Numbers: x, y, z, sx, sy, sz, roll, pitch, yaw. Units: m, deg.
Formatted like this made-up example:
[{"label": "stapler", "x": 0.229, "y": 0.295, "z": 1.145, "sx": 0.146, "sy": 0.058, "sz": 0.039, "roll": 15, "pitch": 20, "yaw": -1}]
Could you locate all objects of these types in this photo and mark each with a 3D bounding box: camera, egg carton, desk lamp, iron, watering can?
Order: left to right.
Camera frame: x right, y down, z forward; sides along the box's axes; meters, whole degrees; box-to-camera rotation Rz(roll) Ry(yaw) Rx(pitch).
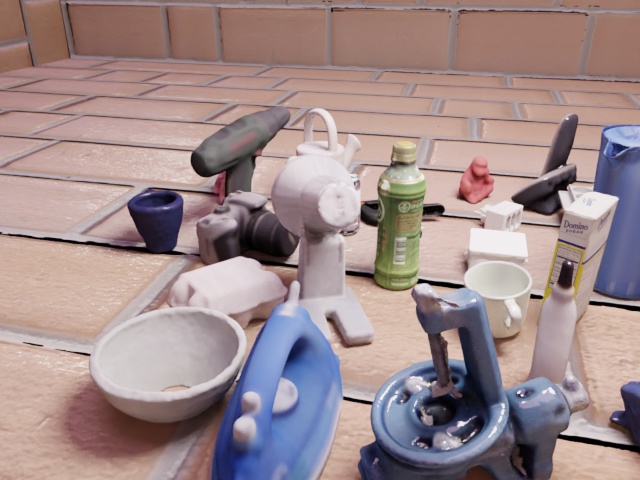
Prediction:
[{"label": "egg carton", "x": -0.127, "y": 0.078, "z": 0.787, "sx": 0.151, "sy": 0.069, "sz": 0.107, "roll": -18, "pitch": 31, "yaw": -34}, {"label": "camera", "x": -0.112, "y": -0.019, "z": 0.955, "sx": 0.136, "sy": 0.101, "sz": 0.143, "roll": 15, "pitch": 29, "yaw": 29}, {"label": "iron", "x": -0.047, "y": 0.155, "z": 0.542, "sx": 0.118, "sy": 0.141, "sz": 0.258, "roll": 4, "pitch": 26, "yaw": 9}, {"label": "watering can", "x": 0.005, "y": -0.173, "z": 1.173, "sx": 0.100, "sy": 0.194, "sz": 0.173, "roll": 15, "pitch": 29, "yaw": 29}, {"label": "desk lamp", "x": 0.007, "y": 0.003, "z": 0.779, "sx": 0.118, "sy": 0.214, "sz": 0.202, "roll": -6, "pitch": 26, "yaw": -13}]

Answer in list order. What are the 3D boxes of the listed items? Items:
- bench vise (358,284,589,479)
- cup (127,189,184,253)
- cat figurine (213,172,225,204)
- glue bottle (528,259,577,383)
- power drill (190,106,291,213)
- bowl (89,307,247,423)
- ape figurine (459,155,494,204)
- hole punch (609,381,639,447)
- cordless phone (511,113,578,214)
[{"label": "bench vise", "x": 0.136, "y": 0.126, "z": 0.513, "sx": 0.208, "sy": 0.220, "sz": 0.121, "roll": -13, "pitch": 28, "yaw": -26}, {"label": "cup", "x": -0.282, "y": -0.033, "z": 0.990, "sx": 0.092, "sy": 0.095, "sz": 0.117, "roll": -12, "pitch": 28, "yaw": -24}, {"label": "cat figurine", "x": -0.184, "y": -0.140, "z": 1.189, "sx": 0.067, "sy": 0.118, "sz": 0.127, "roll": -11, "pitch": 27, "yaw": -21}, {"label": "glue bottle", "x": 0.256, "y": 0.099, "z": 0.625, "sx": 0.037, "sy": 0.173, "sz": 0.078, "roll": 10, "pitch": 27, "yaw": 20}, {"label": "power drill", "x": -0.135, "y": -0.129, "z": 1.061, "sx": 0.075, "sy": 0.208, "sz": 0.230, "roll": 18, "pitch": 31, "yaw": 33}, {"label": "bowl", "x": -0.163, "y": 0.147, "z": 0.635, "sx": 0.167, "sy": 0.075, "sz": 0.167, "roll": 0, "pitch": 25, "yaw": 0}, {"label": "ape figurine", "x": 0.330, "y": -0.132, "z": 1.206, "sx": 0.078, "sy": 0.092, "sz": 0.076, "roll": -2, "pitch": 25, "yaw": -4}, {"label": "hole punch", "x": 0.366, "y": 0.170, "z": 0.572, "sx": 0.108, "sy": 0.091, "sz": 0.101, "roll": -2, "pitch": 26, "yaw": -5}, {"label": "cordless phone", "x": 0.462, "y": -0.157, "z": 1.152, "sx": 0.093, "sy": 0.185, "sz": 0.148, "roll": 21, "pitch": 33, "yaw": 38}]
